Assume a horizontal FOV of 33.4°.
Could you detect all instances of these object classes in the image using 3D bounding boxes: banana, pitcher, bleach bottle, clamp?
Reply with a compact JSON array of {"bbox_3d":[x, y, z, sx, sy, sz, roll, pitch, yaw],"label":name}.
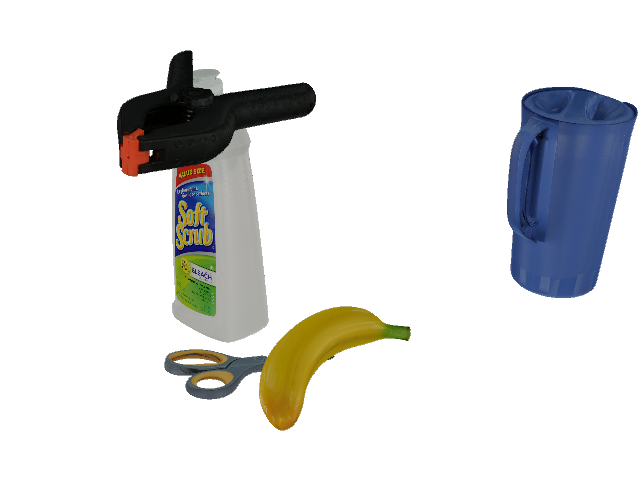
[{"bbox_3d":[-0.002,0.090,0.841,0.070,0.037,0.197,11,23,30],"label":"banana"},{"bbox_3d":[0.289,-0.054,1.290,0.149,0.243,0.145,3,26,1],"label":"pitcher"},{"bbox_3d":[-0.102,-0.035,0.993,0.067,0.251,0.103,-23,31,-37],"label":"bleach bottle"},{"bbox_3d":[-0.095,-0.094,0.757,0.120,0.039,0.171,18,30,29],"label":"clamp"}]

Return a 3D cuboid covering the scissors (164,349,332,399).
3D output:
[{"bbox_3d":[-0.072,0.148,1.190,0.201,0.016,0.096,4,25,-14],"label":"scissors"}]
